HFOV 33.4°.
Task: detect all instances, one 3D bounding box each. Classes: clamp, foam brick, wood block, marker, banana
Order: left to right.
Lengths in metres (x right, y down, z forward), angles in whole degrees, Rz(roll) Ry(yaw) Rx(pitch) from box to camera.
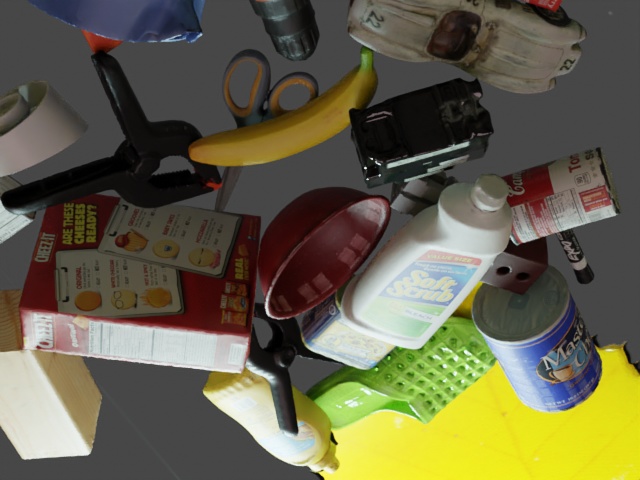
[{"bbox_3d":[-0.330,0.157,1.229,0.090,0.091,0.206,-5,136,7],"label":"wood block"},{"bbox_3d":[-0.173,-0.068,0.958,0.165,0.036,0.209,-47,147,13],"label":"clamp"},{"bbox_3d":[-0.035,0.124,1.197,0.039,0.120,0.171,3,130,49],"label":"clamp"},{"bbox_3d":[-0.022,-0.108,0.946,0.198,0.037,0.069,-28,130,21],"label":"banana"},{"bbox_3d":[0.184,0.013,1.080,0.078,0.051,0.053,17,135,-15],"label":"foam brick"},{"bbox_3d":[0.256,0.006,1.092,0.020,0.020,0.121,-18,133,20],"label":"marker"}]

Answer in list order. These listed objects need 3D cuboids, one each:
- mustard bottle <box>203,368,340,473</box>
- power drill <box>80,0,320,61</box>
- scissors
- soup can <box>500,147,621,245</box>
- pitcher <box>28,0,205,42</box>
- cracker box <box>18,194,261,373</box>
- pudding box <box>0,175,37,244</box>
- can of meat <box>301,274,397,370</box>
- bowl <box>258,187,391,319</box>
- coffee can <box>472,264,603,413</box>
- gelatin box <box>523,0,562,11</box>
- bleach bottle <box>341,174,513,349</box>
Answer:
[{"bbox_3d":[-0.043,0.214,1.270,0.096,0.058,0.191,-29,115,35],"label":"mustard bottle"},{"bbox_3d":[-0.105,-0.207,0.857,0.188,0.057,0.184,-12,131,11],"label":"power drill"},{"bbox_3d":[-0.052,-0.094,1.003,0.096,0.016,0.202,3,137,-1],"label":"scissors"},{"bbox_3d":[0.225,-0.041,1.009,0.102,0.068,0.068,-17,133,19],"label":"soup can"},{"bbox_3d":[-0.119,-0.266,0.713,0.149,0.145,0.243,16,114,-13],"label":"pitcher"},{"bbox_3d":[-0.170,0.040,1.043,0.213,0.164,0.072,7,134,-5],"label":"cracker box"},{"bbox_3d":[-0.350,-0.041,1.057,0.090,0.039,0.113,-30,130,29],"label":"pudding box"},{"bbox_3d":[0.041,0.092,1.168,0.102,0.057,0.084,23,135,-20],"label":"can of meat"},{"bbox_3d":[-0.007,0.001,1.039,0.162,0.055,0.162,-36,156,-19],"label":"bowl"},{"bbox_3d":[0.233,0.105,1.138,0.103,0.103,0.140,-17,134,19],"label":"coffee can"},{"bbox_3d":[0.172,-0.231,0.836,0.073,0.030,0.089,14,136,-13],"label":"gelatin box"},{"bbox_3d":[0.105,0.015,1.015,0.102,0.068,0.251,21,144,-6],"label":"bleach bottle"}]
